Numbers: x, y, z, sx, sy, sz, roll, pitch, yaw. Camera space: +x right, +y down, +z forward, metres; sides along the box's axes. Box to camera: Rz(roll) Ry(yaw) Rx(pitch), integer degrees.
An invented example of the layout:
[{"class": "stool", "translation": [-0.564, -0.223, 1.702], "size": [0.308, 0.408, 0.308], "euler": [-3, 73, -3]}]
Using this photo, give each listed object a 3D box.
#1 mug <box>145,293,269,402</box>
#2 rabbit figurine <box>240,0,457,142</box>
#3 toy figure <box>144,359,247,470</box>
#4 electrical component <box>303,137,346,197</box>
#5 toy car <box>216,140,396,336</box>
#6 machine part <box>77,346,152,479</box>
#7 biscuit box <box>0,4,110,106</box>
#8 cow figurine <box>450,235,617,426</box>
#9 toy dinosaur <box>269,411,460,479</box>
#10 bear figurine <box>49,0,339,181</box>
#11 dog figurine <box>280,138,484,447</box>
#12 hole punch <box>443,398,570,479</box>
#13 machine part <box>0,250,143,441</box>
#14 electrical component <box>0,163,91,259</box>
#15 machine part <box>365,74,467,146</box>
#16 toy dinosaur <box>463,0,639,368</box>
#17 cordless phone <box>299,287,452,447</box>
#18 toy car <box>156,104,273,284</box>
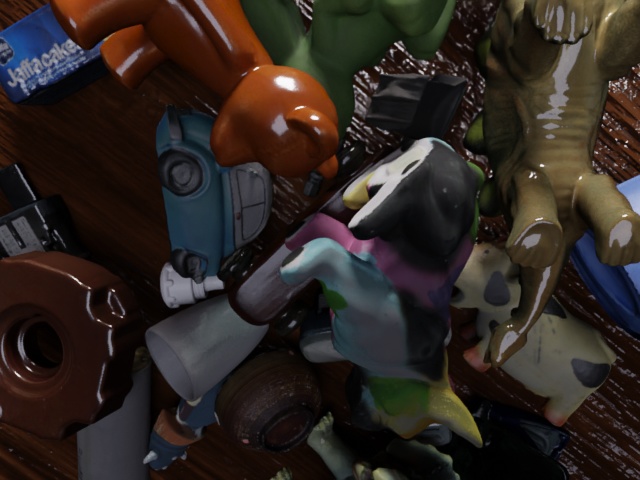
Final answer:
[{"class": "mug", "translation": [-0.111, 0.099, 0.542], "size": [0.107, 0.109, 0.080], "euler": [-31, 95, -32]}, {"class": "rabbit figurine", "translation": [0.010, -0.164, 0.443], "size": [0.159, 0.121, 0.170], "euler": [31, 104, 2]}, {"class": "toy figure", "translation": [-0.135, 0.188, 0.585], "size": [0.154, 0.058, 0.064], "euler": [-45, 119, 11]}, {"class": "electrical component", "translation": [-0.011, -0.090, 0.517], "size": [0.063, 0.021, 0.094], "euler": [18, 107, -1]}, {"class": "toy car", "translation": [-0.001, -0.001, 0.479], "size": [0.089, 0.053, 0.202], "euler": [44, 98, -10]}, {"class": "machine part", "translation": [-0.225, 0.202, 0.586], "size": [0.079, 0.079, 0.243], "euler": [8, 107, 2]}, {"class": "biscuit box", "translation": [-0.194, -0.189, 0.479], "size": [0.203, 0.063, 0.059], "euler": [-25, 102, 10]}, {"class": "cow figurine", "translation": [0.198, 0.074, 0.519], "size": [0.195, 0.085, 0.127], "euler": [37, 111, -4]}, {"class": "toy dinosaur", "translation": [0.023, 0.332, 0.557], "size": [0.192, 0.131, 0.404], "euler": [30, 119, 24]}, {"class": "bear figurine", "translation": [-0.076, -0.110, 0.395], "size": [0.132, 0.120, 0.196], "euler": [-32, 88, 0]}, {"class": "dog figurine", "translation": [0.077, 0.055, 0.420], "size": [0.191, 0.108, 0.219], "euler": [-36, 107, 4]}, {"class": "hole punch", "translation": [0.196, 0.238, 0.574], "size": [0.116, 0.092, 0.142], "euler": [28, 111, 25]}, {"class": "machine part", "translation": [-0.255, 0.097, 0.502], "size": [0.179, 0.056, 0.179], "euler": [1, 95, 10]}, {"class": "electrical component", "translation": [-0.296, -0.017, 0.544], "size": [0.075, 0.048, 0.119], "euler": [-18, 106, 8]}, {"class": "machine part", "translation": [0.086, -0.107, 0.451], "size": [0.039, 0.139, 0.084], "euler": [39, 110, 22]}, {"class": "toy dinosaur", "translation": [0.171, -0.135, 0.398], "size": [0.105, 0.198, 0.470], "euler": [9, 98, -3]}, {"class": "cordless phone", "translation": [0.062, 0.136, 0.548], "size": [0.147, 0.089, 0.184], "euler": [-9, 110, 6]}, {"class": "toy car", "translation": [-0.094, -0.044, 0.497], "size": [0.103, 0.109, 0.161], "euler": [-8, 115, -12]}]
